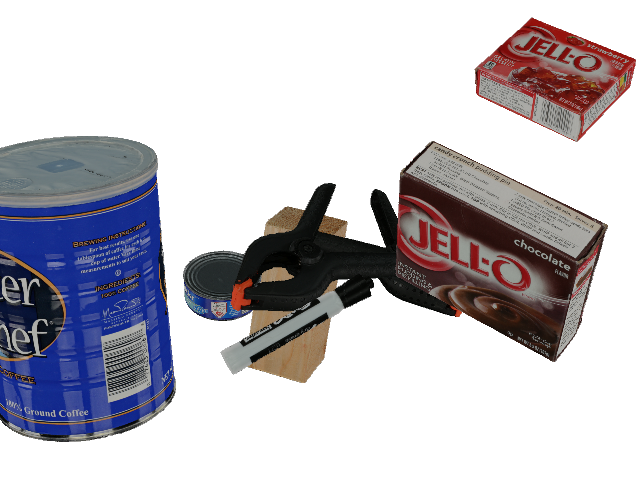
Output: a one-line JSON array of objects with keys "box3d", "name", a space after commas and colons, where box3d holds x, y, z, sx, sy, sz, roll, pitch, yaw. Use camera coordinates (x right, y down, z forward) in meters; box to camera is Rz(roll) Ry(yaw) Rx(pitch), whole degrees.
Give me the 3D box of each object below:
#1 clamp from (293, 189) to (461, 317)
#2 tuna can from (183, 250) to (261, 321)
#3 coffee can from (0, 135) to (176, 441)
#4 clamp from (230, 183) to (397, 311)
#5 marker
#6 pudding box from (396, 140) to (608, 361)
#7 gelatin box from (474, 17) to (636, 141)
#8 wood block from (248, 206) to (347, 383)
[{"box3d": [0.078, 0.022, 1.246, 0.164, 0.036, 0.210, -21, 50, -38], "name": "clamp"}, {"box3d": [-0.108, 0.050, 1.175, 0.086, 0.034, 0.086, 2, 36, -2], "name": "tuna can"}, {"box3d": [-0.135, 0.024, 0.587, 0.103, 0.140, 0.103, -2, 22, 0], "name": "coffee can"}, {"box3d": [-0.015, 0.009, 0.971, 0.171, 0.039, 0.120, -18, 50, -30], "name": "clamp"}, {"box3d": [-0.015, 0.058, 0.764, 0.121, 0.020, 0.020, -29, 6, -11], "name": "marker"}, {"box3d": [0.097, 0.006, 0.599, 0.114, 0.039, 0.090, 27, -34, 23], "name": "pudding box"}, {"box3d": [0.167, -0.118, 0.765, 0.089, 0.030, 0.073, 31, 58, 28], "name": "gelatin box"}, {"box3d": [-0.033, 0.071, 1.427, 0.090, 0.206, 0.090, 14, 21, 13], "name": "wood block"}]
